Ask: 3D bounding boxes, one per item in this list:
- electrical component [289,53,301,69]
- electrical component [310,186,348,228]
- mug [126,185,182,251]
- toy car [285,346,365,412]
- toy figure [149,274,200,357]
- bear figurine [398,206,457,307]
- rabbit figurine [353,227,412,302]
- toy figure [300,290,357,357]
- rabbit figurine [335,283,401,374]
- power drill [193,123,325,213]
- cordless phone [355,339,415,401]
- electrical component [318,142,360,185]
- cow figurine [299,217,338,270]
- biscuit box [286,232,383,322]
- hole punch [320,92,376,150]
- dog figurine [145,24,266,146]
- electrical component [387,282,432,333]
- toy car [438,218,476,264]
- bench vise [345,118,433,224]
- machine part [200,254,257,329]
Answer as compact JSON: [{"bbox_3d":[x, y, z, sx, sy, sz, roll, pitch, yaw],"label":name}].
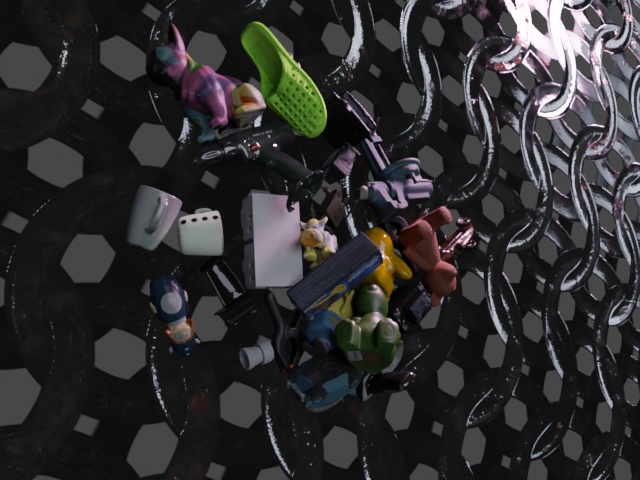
[{"bbox_3d":[-0.073,-0.379,1.220,0.063,0.021,0.094,-13,88,-33],"label":"electrical component"},{"bbox_3d":[0.019,-0.072,1.203,0.078,0.045,0.102,50,58,-47],"label":"electrical component"},{"bbox_3d":[-0.300,-0.034,0.964,0.080,0.110,0.107,24,82,-32],"label":"mug"},{"bbox_3d":[0.008,0.293,1.081,0.161,0.109,0.102,-23,131,-39],"label":"toy car"},{"bbox_3d":[-0.265,0.141,0.975,0.064,0.058,0.154,-19,92,5],"label":"toy figure"},{"bbox_3d":[0.265,0.043,1.231,0.120,0.132,0.196,-28,87,-35],"label":"bear figurine"},{"bbox_3d":[0.134,0.050,1.209,0.162,0.122,0.173,34,46,-25],"label":"rabbit figurine"},{"bbox_3d":[0.022,0.169,1.117,0.180,0.082,0.089,-60,148,-45],"label":"toy figure"},{"bbox_3d":[0.115,0.172,1.090,0.158,0.121,0.170,61,27,-42],"label":"rabbit figurine"},{"bbox_3d":[-0.109,-0.146,1.082,0.207,0.085,0.232,36,47,22],"label":"power drill"},{"bbox_3d":[0.151,0.266,1.129,0.146,0.184,0.088,-39,97,-31],"label":"cordless phone"},{"bbox_3d":[0.032,-0.158,1.208,0.047,0.075,0.119,40,58,-18],"label":"electrical component"},{"bbox_3d":[-0.001,-0.004,1.115,0.068,0.167,0.098,-5,65,10],"label":"cow figurine"},{"bbox_3d":[0.033,0.073,1.076,0.203,0.059,0.063,-38,59,-10],"label":"biscuit box"},{"bbox_3d":[0.065,-0.279,1.235,0.142,0.116,0.092,48,52,-15],"label":"hole punch"},{"bbox_3d":[-0.231,-0.315,1.061,0.191,0.108,0.219,-32,95,-32],"label":"dog figurine"},{"bbox_3d":[0.183,0.152,1.202,0.115,0.134,0.058,-45,105,-32],"label":"electrical component"},{"bbox_3d":[0.341,0.020,1.363,0.202,0.053,0.089,-37,117,-31],"label":"toy car"},{"bbox_3d":[0.148,-0.156,1.261,0.224,0.128,0.241,-13,66,-24],"label":"bench vise"},{"bbox_3d":[-0.182,0.097,1.045,0.084,0.039,0.138,-29,97,-27],"label":"machine part"}]
